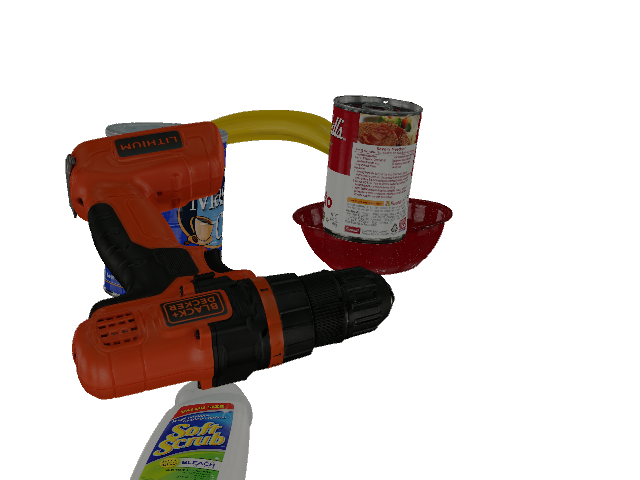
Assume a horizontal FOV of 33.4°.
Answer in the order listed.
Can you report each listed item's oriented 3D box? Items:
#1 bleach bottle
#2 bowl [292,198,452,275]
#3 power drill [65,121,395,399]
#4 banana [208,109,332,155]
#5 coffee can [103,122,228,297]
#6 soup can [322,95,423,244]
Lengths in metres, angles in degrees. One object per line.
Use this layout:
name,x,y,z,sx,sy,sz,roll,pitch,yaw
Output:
bleach bottle,-0.116,0.191,0.953,0.102,0.068,0.251,-1,22,1
bowl,0.053,-0.003,1.078,0.162,0.055,0.162,-2,13,0
power drill,-0.069,0.004,0.643,0.184,0.057,0.188,-11,43,-18
banana,-0.057,-0.130,1.278,0.198,0.037,0.069,8,39,18
coffee can,-0.133,-0.026,0.915,0.103,0.140,0.103,3,12,-1
soup can,0.039,-0.055,0.817,0.068,0.102,0.068,5,17,-2
